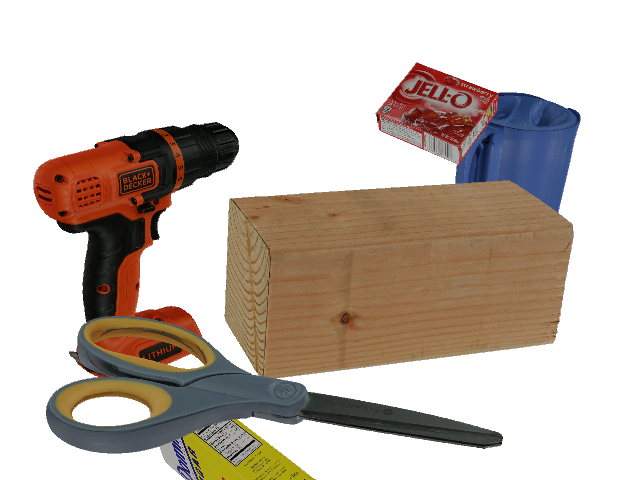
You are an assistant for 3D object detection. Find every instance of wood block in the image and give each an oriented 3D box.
[{"bbox_3d":[0.049,0.021,0.701,0.205,0.091,0.090,-4,25,-20],"label":"wood block"}]

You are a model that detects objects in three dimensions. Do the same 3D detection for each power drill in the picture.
[{"bbox_3d":[-0.136,0.005,0.847,0.057,0.188,0.184,18,27,42],"label":"power drill"}]

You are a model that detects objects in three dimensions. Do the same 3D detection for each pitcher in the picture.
[{"bbox_3d":[0.231,-0.052,1.329,0.149,0.243,0.145,3,27,0],"label":"pitcher"}]

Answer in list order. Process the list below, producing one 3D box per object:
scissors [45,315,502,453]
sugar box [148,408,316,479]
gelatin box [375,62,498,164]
[{"bbox_3d":[-0.031,0.078,0.464,0.202,0.016,0.096,17,33,22],"label":"scissors"},{"bbox_3d":[-0.072,0.197,0.909,0.176,0.093,0.048,27,51,33],"label":"sugar box"},{"bbox_3d":[0.107,-0.119,0.981,0.089,0.073,0.030,26,-28,23],"label":"gelatin box"}]
